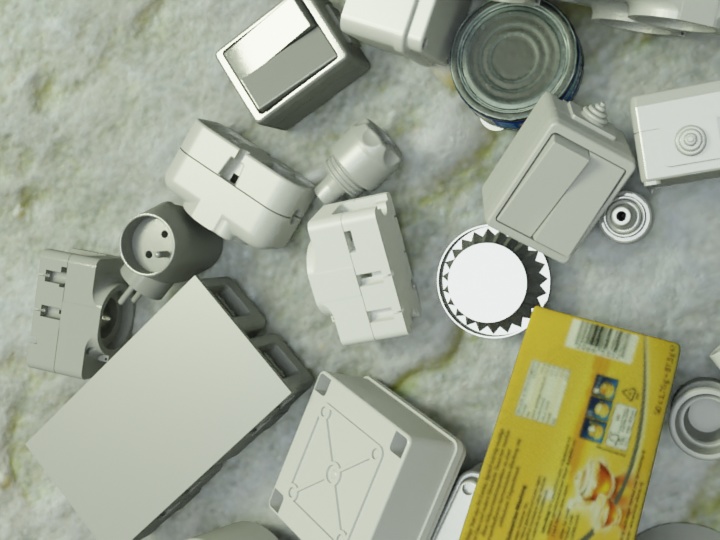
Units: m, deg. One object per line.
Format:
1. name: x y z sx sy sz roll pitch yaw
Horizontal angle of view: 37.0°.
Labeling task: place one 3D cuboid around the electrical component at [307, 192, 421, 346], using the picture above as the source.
1. electrical component: 0.000 0.000 0.729 0.056 0.050 0.089 -11 107 18

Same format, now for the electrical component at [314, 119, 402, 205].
1. electrical component: -0.004 -0.070 0.742 0.062 0.043 0.043 -42 80 16

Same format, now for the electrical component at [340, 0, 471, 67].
1. electrical component: 0.040 -0.196 0.706 0.057 0.078 0.113 21 98 18

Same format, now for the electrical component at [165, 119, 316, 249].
1. electrical component: -0.087 -0.057 0.763 0.095 0.054 0.059 34 101 14

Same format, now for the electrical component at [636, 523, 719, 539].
1. electrical component: 0.205 0.221 0.689 0.099 0.064 0.099 7 107 22

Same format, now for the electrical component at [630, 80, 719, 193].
1. electrical component: 0.199 -0.084 0.650 0.062 0.096 0.061 -9 88 18

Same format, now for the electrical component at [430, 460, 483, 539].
1. electrical component: 0.085 0.194 0.716 0.078 0.057 0.113 26 99 15

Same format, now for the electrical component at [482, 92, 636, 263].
1. electrical component: 0.126 -0.061 0.671 0.062 0.061 0.096 26 118 -10

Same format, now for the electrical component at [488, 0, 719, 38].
1. electrical component: 0.134 -0.181 0.624 0.186 0.105 0.060 9 99 -12

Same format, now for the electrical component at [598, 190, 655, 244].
1. electrical component: 0.167 -0.034 0.680 0.035 0.061 0.035 1 92 18

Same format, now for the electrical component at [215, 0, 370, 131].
1. electrical component: -0.042 -0.149 0.742 0.096 0.061 0.061 -34 82 16

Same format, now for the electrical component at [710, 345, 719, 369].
1. electrical component: 0.272 0.060 0.659 0.079 0.044 0.077 -39 81 15

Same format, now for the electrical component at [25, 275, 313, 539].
1. electrical component: -0.136 0.103 0.781 0.186 0.060 0.105 -43 79 14

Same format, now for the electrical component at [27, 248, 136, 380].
1. electrical component: -0.206 0.032 0.806 0.056 0.050 0.089 10 95 17

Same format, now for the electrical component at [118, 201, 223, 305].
1. electrical component: -0.145 -0.006 0.771 0.044 0.077 0.079 43 104 11

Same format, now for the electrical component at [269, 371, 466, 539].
1. electrical component: 0.003 0.138 0.716 0.109 0.056 0.108 31 102 50

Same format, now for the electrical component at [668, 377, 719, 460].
1. electrical component: 0.217 0.092 0.672 0.045 0.055 0.045 1 92 17

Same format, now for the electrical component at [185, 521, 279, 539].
1. electrical component: -0.098 0.235 0.753 0.108 0.060 0.108 -2 88 42
